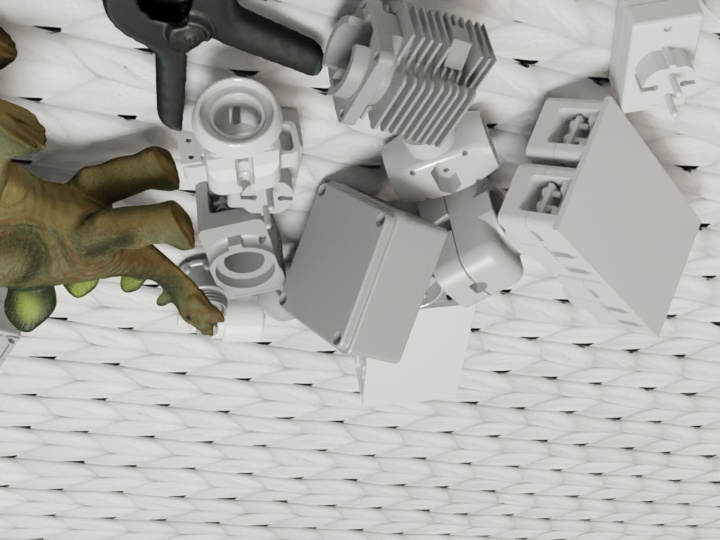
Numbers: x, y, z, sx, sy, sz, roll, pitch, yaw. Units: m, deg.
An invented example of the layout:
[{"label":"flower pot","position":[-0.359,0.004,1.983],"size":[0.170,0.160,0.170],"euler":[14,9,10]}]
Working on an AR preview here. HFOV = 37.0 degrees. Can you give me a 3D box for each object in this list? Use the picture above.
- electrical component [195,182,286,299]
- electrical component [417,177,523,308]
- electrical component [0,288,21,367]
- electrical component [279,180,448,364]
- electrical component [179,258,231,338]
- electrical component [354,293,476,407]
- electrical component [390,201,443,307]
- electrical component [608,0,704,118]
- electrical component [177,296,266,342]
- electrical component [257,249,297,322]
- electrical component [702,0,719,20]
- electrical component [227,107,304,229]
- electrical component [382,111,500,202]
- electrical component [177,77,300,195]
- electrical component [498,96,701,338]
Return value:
[{"label":"electrical component","position":[-0.090,-0.022,0.827],"size":[0.050,0.055,0.089],"euler":[-12,143,3]},{"label":"electrical component","position":[0.088,-0.028,0.828],"size":[0.059,0.095,0.054],"euler":[-28,139,23]},{"label":"electrical component","position":[-0.320,0.035,0.843],"size":[0.096,0.061,0.061],"euler":[17,135,-31]},{"label":"electrical component","position":[0.000,0.000,0.802],"size":[0.056,0.109,0.108],"euler":[16,98,-34]},{"label":"electrical component","position":[-0.126,0.025,0.875],"size":[0.048,0.062,0.048],"euler":[-6,143,-5]},{"label":"electrical component","position":[0.044,0.052,0.951],"size":[0.089,0.061,0.150],"euler":[-5,143,-7]},{"label":"electrical component","position":[0.025,-0.003,0.861],"size":[0.079,0.077,0.044],"euler":[-34,137,29]},{"label":"electrical component","position":[0.204,-0.137,0.727],"size":[0.047,0.075,0.083],"euler":[-9,144,0]},{"label":"electrical component","position":[-0.116,0.042,0.917],"size":[0.078,0.040,0.040],"euler":[1,142,-15]},{"label":"electrical component","position":[-0.053,0.012,0.889],"size":[0.045,0.045,0.055],"euler":[24,132,-37]},{"label":"electrical component","position":[0.257,-0.187,0.700],"size":[0.066,0.048,0.055],"euler":[15,129,-30]},{"label":"electrical component","position":[-0.067,-0.065,0.758],"size":[0.047,0.076,0.065],"euler":[0,142,-14]},{"label":"electrical component","position":[0.053,-0.092,0.778],"size":[0.077,0.043,0.079],"euler":[-20,142,13]},{"label":"electrical component","position":[-0.079,-0.087,0.696],"size":[0.078,0.058,0.057],"euler":[-9,156,-8]},{"label":"electrical component","position":[0.183,-0.038,0.817],"size":[0.060,0.105,0.186],"euler":[12,162,42]}]
